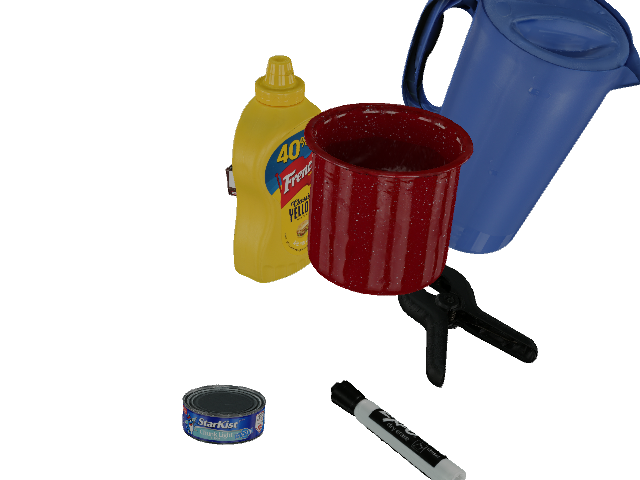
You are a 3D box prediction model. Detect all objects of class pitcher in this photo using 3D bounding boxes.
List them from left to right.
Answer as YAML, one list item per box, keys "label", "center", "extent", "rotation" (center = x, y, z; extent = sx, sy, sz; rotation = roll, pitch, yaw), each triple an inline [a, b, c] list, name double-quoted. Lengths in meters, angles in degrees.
- label: "pitcher"
  center: [0.155, -0.108, 0.943]
  extent: [0.144, 0.149, 0.243]
  rotation: [-9, -38, -26]

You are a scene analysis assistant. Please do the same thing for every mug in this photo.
- label: "mug"
  center: [0.039, -0.028, 0.613]
  extent: [0.093, 0.081, 0.117]
  rotation: [13, 32, 15]

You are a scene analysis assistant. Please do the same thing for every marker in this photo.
- label: "marker"
  center: [0.050, 0.134, 0.742]
  extent: [0.020, 0.020, 0.121]
  rotation: [0, 26, -47]

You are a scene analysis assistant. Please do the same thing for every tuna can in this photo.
- label: "tuna can"
  center: [-0.100, 0.179, 1.099]
  extent: [0.086, 0.034, 0.086]
  rotation: [3, 12, -1]

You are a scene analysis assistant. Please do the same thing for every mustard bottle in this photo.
- label: "mustard bottle"
  center: [-0.034, -0.065, 0.906]
  extent: [0.058, 0.192, 0.096]
  rotation: [24, 38, 33]

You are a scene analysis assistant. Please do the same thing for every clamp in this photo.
- label: "clamp"
  center: [0.139, 0.074, 1.074]
  extent: [0.120, 0.039, 0.171]
  rotation: [0, 44, -21]

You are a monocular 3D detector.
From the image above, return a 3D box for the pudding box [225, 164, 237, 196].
- label: "pudding box"
  center: [-0.050, -0.084, 1.301]
  extent: [0.090, 0.039, 0.113]
  rotation: [12, 33, 22]
